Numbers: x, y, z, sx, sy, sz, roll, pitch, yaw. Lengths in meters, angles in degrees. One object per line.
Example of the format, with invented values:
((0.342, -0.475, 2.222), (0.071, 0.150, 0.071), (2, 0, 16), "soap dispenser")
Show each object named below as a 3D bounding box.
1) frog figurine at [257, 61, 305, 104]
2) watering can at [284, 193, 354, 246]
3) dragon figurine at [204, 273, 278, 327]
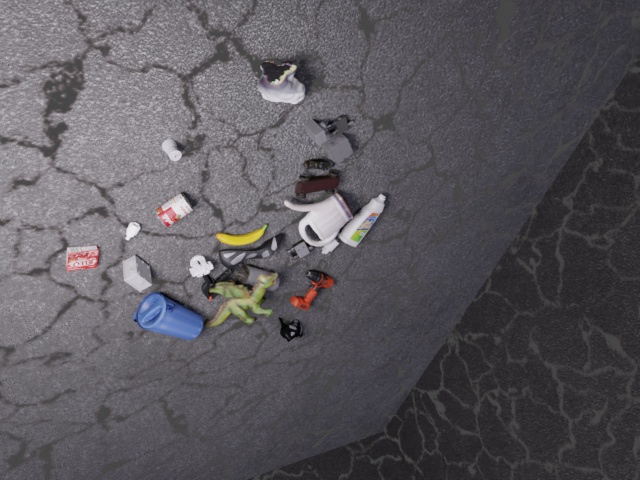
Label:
((-0.111, -0.450, 1.554), (0.137, 0.125, 0.156), (-7, 151, 12), "frog figurine")
((0.006, -0.100, 1.982), (0.225, 0.106, 0.341), (-38, 142, -4), "watering can")
((-0.332, 0.225, 1.987), (0.408, 0.125, 0.238), (-22, 133, 13), "dragon figurine")
